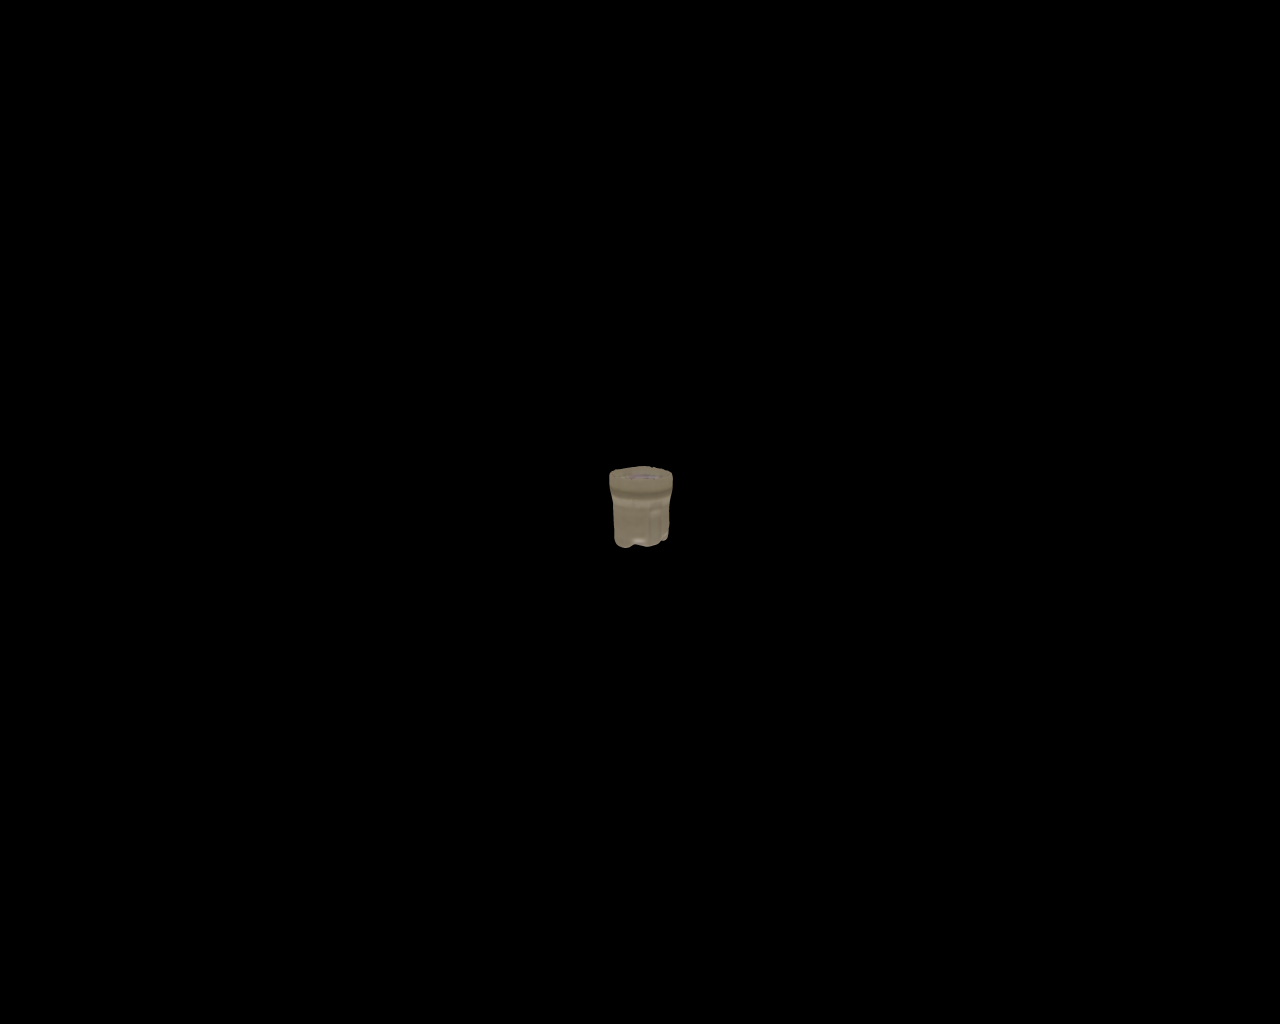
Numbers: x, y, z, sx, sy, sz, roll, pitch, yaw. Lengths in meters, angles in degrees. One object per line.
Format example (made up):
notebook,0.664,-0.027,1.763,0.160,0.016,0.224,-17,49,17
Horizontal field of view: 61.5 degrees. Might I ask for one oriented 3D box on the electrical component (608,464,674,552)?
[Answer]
electrical component,0.001,-0.003,0.650,0.040,0.046,0.040,0,15,0
